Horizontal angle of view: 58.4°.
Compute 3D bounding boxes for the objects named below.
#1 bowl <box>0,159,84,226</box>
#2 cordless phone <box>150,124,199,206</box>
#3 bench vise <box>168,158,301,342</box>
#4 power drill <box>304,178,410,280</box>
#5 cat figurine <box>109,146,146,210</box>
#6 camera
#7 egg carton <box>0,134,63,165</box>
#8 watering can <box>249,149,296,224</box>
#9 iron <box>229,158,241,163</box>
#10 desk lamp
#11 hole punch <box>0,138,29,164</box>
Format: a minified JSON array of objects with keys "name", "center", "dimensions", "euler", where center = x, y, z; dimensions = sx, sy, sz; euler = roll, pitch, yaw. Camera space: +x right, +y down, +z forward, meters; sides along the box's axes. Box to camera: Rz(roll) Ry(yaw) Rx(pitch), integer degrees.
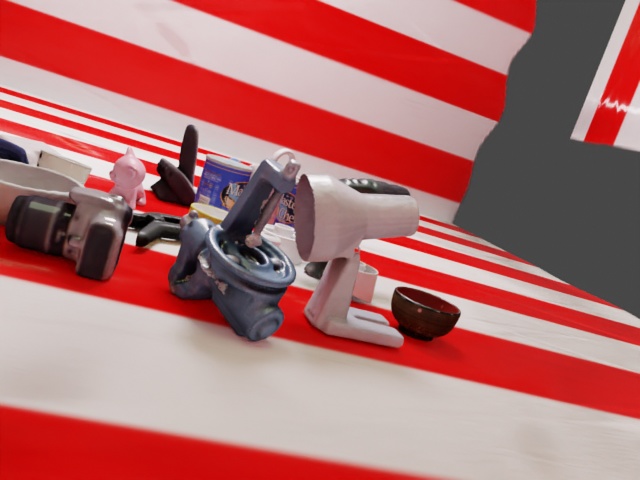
[{"name":"bowl","center":[-0.426,-0.059,0.816],"dimensions":[0.167,0.075,0.167],"euler":[18,10,-3]},{"name":"cordless phone","center":[-0.323,-0.183,1.342],"dimensions":[0.094,0.185,0.147],"euler":[11,13,-36]},{"name":"bench vise","center":[-0.109,-0.011,0.708],"dimensions":[0.206,0.220,0.122],"euler":[22,11,21]},{"name":"power drill","center":[0.056,-0.023,1.097],"dimensions":[0.230,0.208,0.075],"euler":[11,13,-36]},{"name":"cat figurine","center":[-0.375,-0.125,1.131],"dimensions":[0.067,0.118,0.127],"euler":[17,10,-6]},{"name":"camera","center":[-0.320,-0.025,0.745],"dimensions":[0.137,0.101,0.143],"euler":[15,11,-17]},{"name":"egg carton","center":[-0.551,-0.148,1.081],"dimensions":[0.149,0.069,0.108],"euler":[27,13,40]},{"name":"watering can","center":[-0.120,-0.138,1.435],"dimensions":[0.172,0.194,0.101],"euler":[20,10,12]},{"name":"iron","center":[-0.229,-0.143,1.416],"dimensions":[0.119,0.141,0.257],"euler":[15,11,-18]},{"name":"desk lamp","center":[0.043,0.024,0.813],"dimensions":[0.204,0.213,0.117],"euler":[15,11,-20]},{"name":"hole punch","center":[-0.546,-0.133,0.949],"dimensions":[0.109,0.091,0.101],"euler":[14,11,-22]}]
